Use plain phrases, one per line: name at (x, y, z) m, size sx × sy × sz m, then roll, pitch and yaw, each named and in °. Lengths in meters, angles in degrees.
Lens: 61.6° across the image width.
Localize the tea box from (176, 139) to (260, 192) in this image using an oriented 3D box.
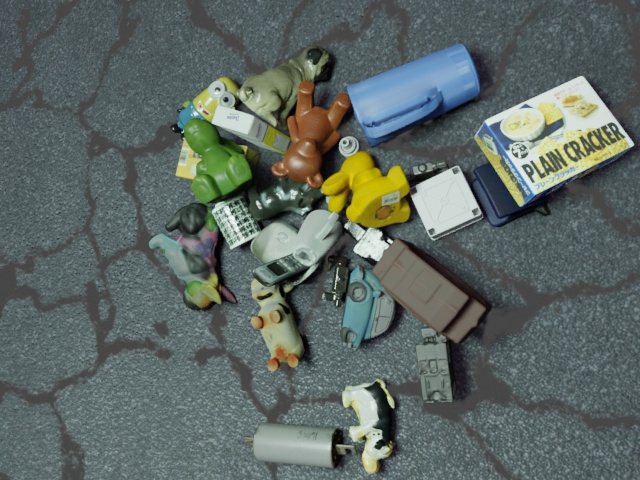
tea box at (-0.234, -0.172, 1.228) m, size 0.170 × 0.068 × 0.098 m, roll 14°, pitch 89°, yaw 20°

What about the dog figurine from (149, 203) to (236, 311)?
dog figurine at (-0.256, 0.047, 1.193) m, size 0.191 × 0.108 × 0.219 m, roll -46°, pitch 75°, yaw 7°

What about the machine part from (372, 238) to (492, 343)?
machine part at (0.201, 0.091, 0.967) m, size 0.201 × 0.201 × 0.087 m, roll 40°, pitch 102°, yaw 19°

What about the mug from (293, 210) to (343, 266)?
mug at (-0.002, -0.003, 1.060) m, size 0.081 × 0.107 × 0.109 m, roll 41°, pitch 135°, yaw -10°

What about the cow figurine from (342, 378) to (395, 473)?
cow figurine at (0.108, 0.360, 1.044) m, size 0.098 × 0.068 × 0.167 m, roll -18°, pitch 79°, yaw 11°

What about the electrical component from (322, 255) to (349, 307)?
electrical component at (0.032, 0.083, 1.104) m, size 0.045 × 0.078 × 0.102 m, roll 9°, pitch 89°, yaw 0°

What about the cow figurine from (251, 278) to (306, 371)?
cow figurine at (-0.087, 0.160, 1.119) m, size 0.085 × 0.127 × 0.194 m, roll -21°, pitch 91°, yaw 17°

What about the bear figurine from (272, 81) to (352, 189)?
bear figurine at (-0.020, -0.209, 1.091) m, size 0.120 × 0.131 × 0.196 m, roll 20°, pitch 49°, yaw -2°

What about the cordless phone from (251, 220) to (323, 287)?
cordless phone at (-0.096, 0.038, 1.086) m, size 0.147 × 0.184 × 0.088 m, roll 40°, pitch 118°, yaw 19°

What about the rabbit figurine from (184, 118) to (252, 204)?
rabbit figurine at (-0.207, -0.173, 1.100) m, size 0.121 × 0.159 × 0.170 m, roll -28°, pitch 91°, yaw 12°

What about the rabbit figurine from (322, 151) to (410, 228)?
rabbit figurine at (0.088, -0.105, 1.083) m, size 0.162 × 0.121 × 0.173 m, roll -22°, pitch 53°, yaw 3°

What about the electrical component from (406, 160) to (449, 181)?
electrical component at (0.208, -0.136, 1.065) m, size 0.094 × 0.063 × 0.021 m, roll -12°, pitch 80°, yaw 19°

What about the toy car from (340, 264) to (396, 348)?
toy car at (0.098, 0.134, 1.056) m, size 0.103 × 0.109 × 0.161 m, roll 9°, pitch 95°, yaw 3°

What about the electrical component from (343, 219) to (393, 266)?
electrical component at (0.101, 0.005, 1.095) m, size 0.119 × 0.047 × 0.075 m, roll 36°, pitch 96°, yaw 22°

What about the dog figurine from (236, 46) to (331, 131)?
dog figurine at (-0.073, -0.347, 1.141) m, size 0.121 × 0.172 × 0.190 m, roll 42°, pitch 106°, yaw 8°

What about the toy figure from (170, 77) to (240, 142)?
toy figure at (-0.264, -0.306, 1.248) m, size 0.180 × 0.082 × 0.089 m, roll -36°, pitch 39°, yaw 20°

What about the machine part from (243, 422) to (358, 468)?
machine part at (-0.045, 0.412, 1.084) m, size 0.243 × 0.079 × 0.079 m, roll -3°, pitch 83°, yaw 21°

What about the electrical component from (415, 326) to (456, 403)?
electrical component at (0.215, 0.226, 0.993) m, size 0.058 × 0.115 × 0.134 m, roll -8°, pitch 81°, yaw 14°

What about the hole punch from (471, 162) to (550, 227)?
hole punch at (0.351, -0.097, 0.998) m, size 0.116 × 0.092 × 0.142 m, roll -27°, pitch 72°, yaw 11°

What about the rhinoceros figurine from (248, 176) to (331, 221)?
rhinoceros figurine at (-0.062, -0.098, 1.141) m, size 0.190 × 0.073 × 0.112 m, roll -19°, pitch 63°, yaw 3°
